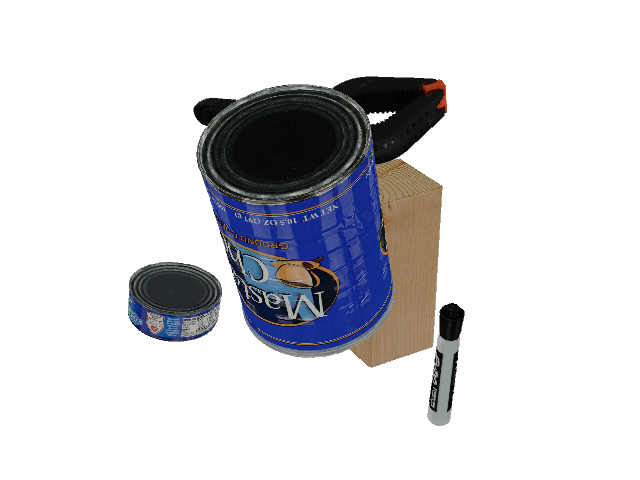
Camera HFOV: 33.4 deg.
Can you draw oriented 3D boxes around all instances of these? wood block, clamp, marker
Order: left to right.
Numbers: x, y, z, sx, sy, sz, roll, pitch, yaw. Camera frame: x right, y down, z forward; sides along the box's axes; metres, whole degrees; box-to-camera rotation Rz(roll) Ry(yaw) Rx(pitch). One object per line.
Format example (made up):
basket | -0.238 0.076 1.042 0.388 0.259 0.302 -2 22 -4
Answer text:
clamp | 0.007 -0.081 0.873 0.210 0.164 0.036 -13 -43 -2
wood block | 0.072 0.026 1.203 0.090 0.206 0.090 -15 32 -25
marker | 0.098 0.098 0.837 0.020 0.121 0.020 1 37 -1

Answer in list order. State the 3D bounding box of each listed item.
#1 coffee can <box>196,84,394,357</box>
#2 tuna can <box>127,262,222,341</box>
coffee can | -0.011 -0.010 0.661 0.103 0.102 0.140 0 -43 12
tuna can | -0.136 0.056 0.990 0.086 0.034 0.086 7 30 -5
